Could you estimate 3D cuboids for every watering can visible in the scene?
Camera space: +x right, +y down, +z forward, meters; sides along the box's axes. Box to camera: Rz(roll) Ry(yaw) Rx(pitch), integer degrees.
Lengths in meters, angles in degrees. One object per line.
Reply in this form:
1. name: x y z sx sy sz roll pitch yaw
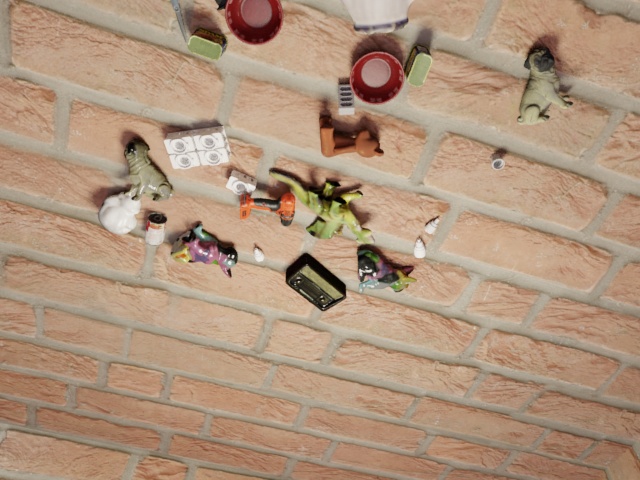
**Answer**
1. watering can: 0.114 -0.659 1.373 0.347 0.106 0.219 -5 125 5

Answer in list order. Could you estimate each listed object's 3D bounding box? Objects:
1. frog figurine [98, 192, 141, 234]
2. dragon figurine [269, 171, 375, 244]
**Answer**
1. frog figurine: -0.678 -0.096 1.774 0.158 0.125 0.136 -23 102 30
2. dragon figurine: 0.005 -0.089 1.778 0.411 0.125 0.237 20 131 8
